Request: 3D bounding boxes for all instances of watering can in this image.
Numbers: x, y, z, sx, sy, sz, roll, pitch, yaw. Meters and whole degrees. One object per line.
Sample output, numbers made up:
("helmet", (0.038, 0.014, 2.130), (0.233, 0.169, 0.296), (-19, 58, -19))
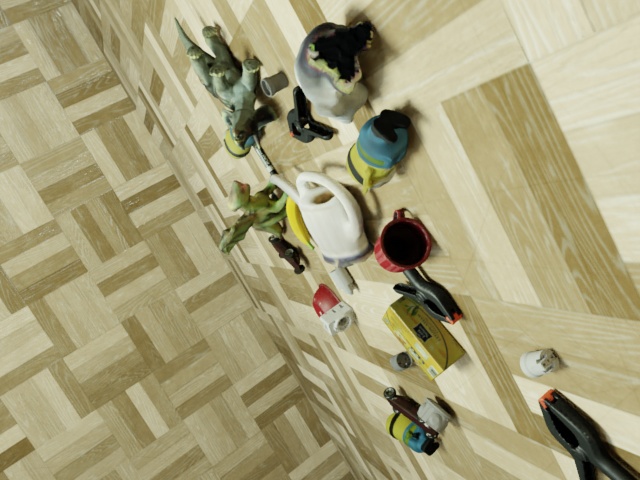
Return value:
("watering can", (0.004, -0.058, 1.156), (0.349, 0.105, 0.221), (19, 138, 61))

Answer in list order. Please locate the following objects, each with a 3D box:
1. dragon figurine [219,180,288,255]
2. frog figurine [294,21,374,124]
("dragon figurine", (-0.197, -0.050, 1.485), (0.123, 0.245, 0.401), (44, 155, 22))
("frog figurine", (0.020, -0.253, 0.803), (0.158, 0.123, 0.139), (112, 157, -78))
